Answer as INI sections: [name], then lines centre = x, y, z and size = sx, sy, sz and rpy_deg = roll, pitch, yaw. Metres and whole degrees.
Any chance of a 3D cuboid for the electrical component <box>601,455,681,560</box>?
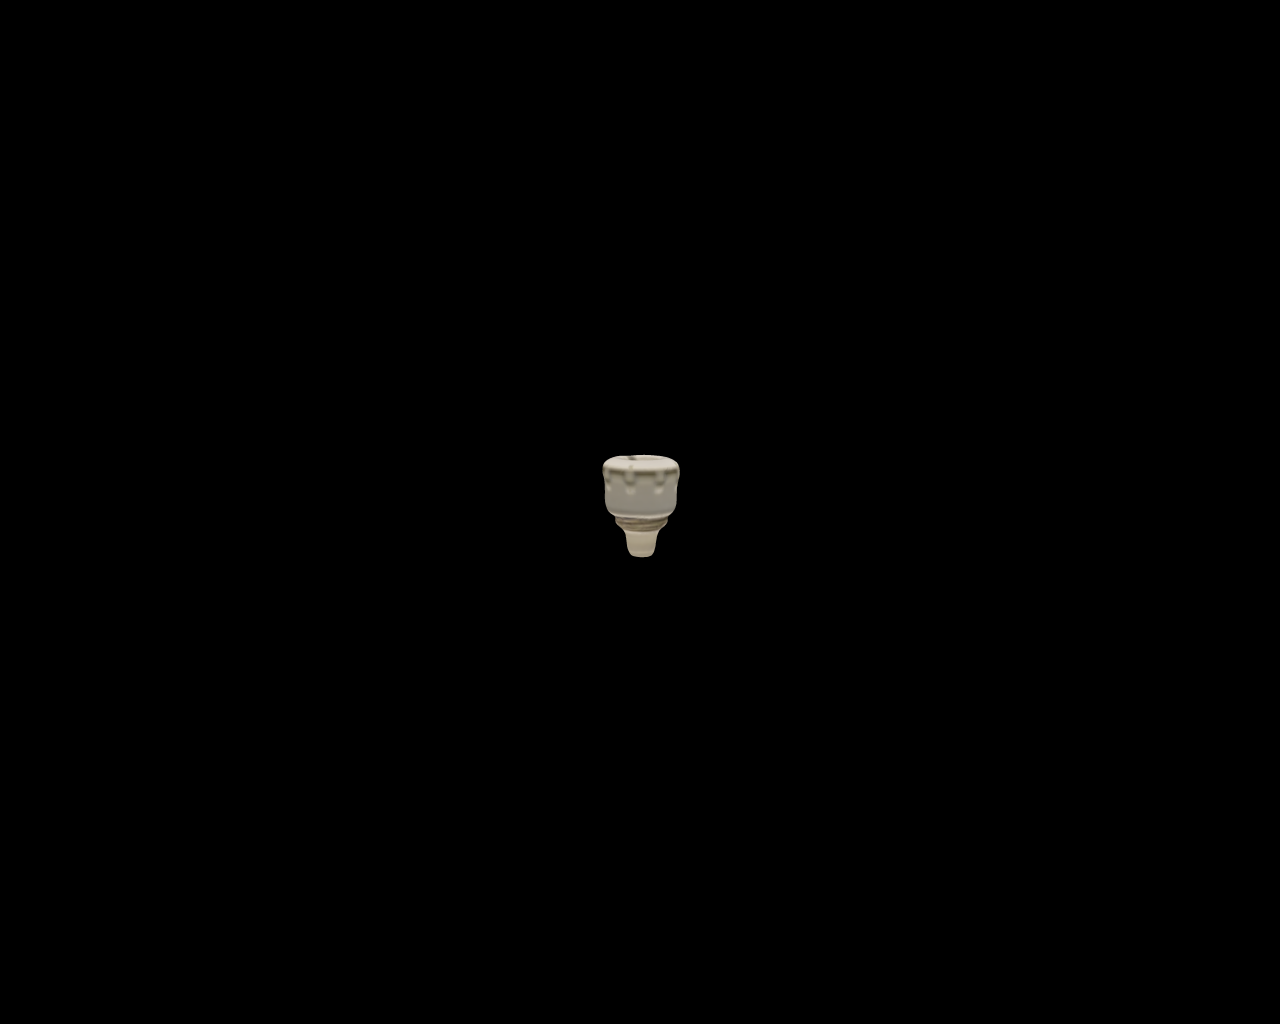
[electrical component]
centre = 0.001, -0.003, 0.650
size = 0.048, 0.062, 0.048
rpy_deg = 0, 10, 0
